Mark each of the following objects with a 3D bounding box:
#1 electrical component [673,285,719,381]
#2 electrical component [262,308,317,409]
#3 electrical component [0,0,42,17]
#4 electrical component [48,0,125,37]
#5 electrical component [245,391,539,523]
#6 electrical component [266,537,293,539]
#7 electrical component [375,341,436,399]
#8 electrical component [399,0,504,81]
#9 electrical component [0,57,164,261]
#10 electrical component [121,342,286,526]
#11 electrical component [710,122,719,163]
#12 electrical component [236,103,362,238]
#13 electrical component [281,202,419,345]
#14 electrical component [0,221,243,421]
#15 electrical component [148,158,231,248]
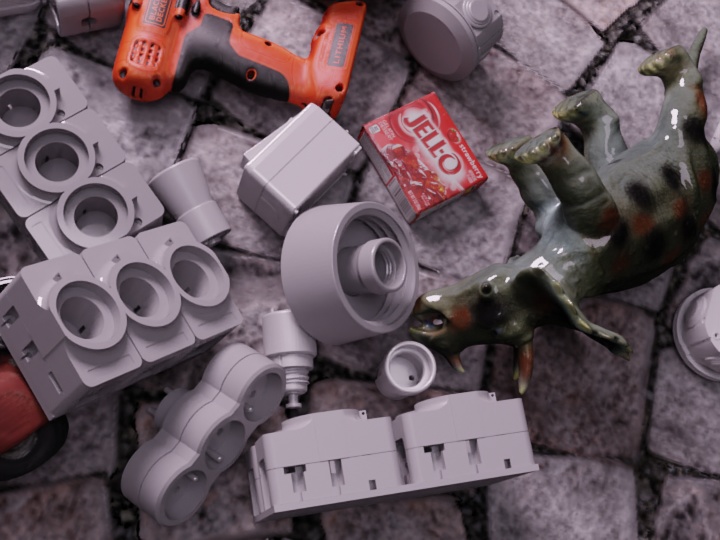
[{"bbox_3d":[0.308,0.050,0.898,0.080,0.051,0.080,4,73,-12],"label":"electrical component"},{"bbox_3d":[-0.052,0.065,0.812,0.040,0.040,0.078,-1,74,-14],"label":"electrical component"},{"bbox_3d":[-0.311,-0.237,0.833,0.113,0.057,0.078,-14,77,-17],"label":"electrical component"},{"bbox_3d":[-0.223,-0.240,0.857,0.059,0.053,0.095,-16,78,-17],"label":"electrical component"},{"bbox_3d":[0.018,0.133,0.773,0.186,0.105,0.060,-6,75,-15],"label":"electrical component"},{"bbox_3d":[-0.060,0.211,0.765,0.062,0.043,0.043,19,70,-6],"label":"electrical component"},{"bbox_3d":[0.033,0.079,0.825,0.040,0.046,0.040,4,73,-12],"label":"electrical component"},{"bbox_3d":[0.076,-0.204,0.905,0.080,0.080,0.051,45,64,3],"label":"electrical component"},{"bbox_3d":[-0.225,-0.072,0.801,0.089,0.061,0.150,-34,84,-20],"label":"electrical component"},{"bbox_3d":[-0.123,0.109,0.776,0.074,0.052,0.138,27,69,32],"label":"electrical component"},{"bbox_3d":[0.372,-0.120,0.966,0.100,0.048,0.099,31,69,-2],"label":"electrical component"},{"bbox_3d":[-0.048,-0.085,0.848,0.061,0.061,0.096,42,69,2],"label":"electrical component"},{"bbox_3d":[0.000,0.000,0.807,0.108,0.060,0.108,12,74,-47],"label":"electrical component"},{"bbox_3d":[-0.164,0.029,0.748,0.150,0.062,0.089,-23,78,-51],"label":"electrical component"},{"bbox_3d":[-0.128,-0.048,0.829,0.044,0.044,0.065,-29,87,-20],"label":"electrical component"}]
